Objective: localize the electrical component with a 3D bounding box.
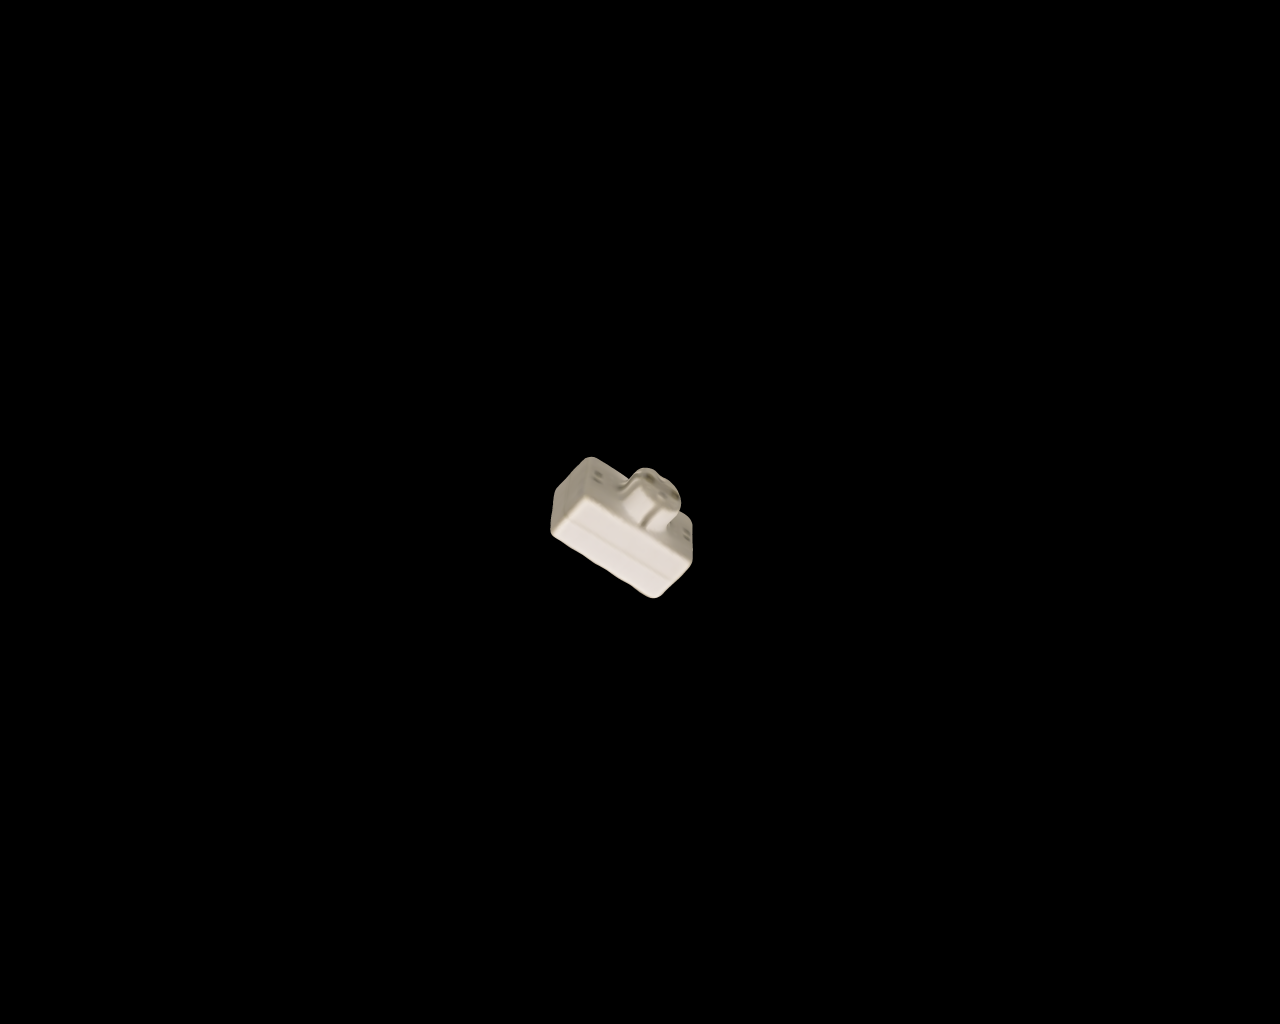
[{"bbox_3d":[0.001,-0.003,0.650,0.083,0.075,0.047,33,29,-21],"label":"electrical component"}]
